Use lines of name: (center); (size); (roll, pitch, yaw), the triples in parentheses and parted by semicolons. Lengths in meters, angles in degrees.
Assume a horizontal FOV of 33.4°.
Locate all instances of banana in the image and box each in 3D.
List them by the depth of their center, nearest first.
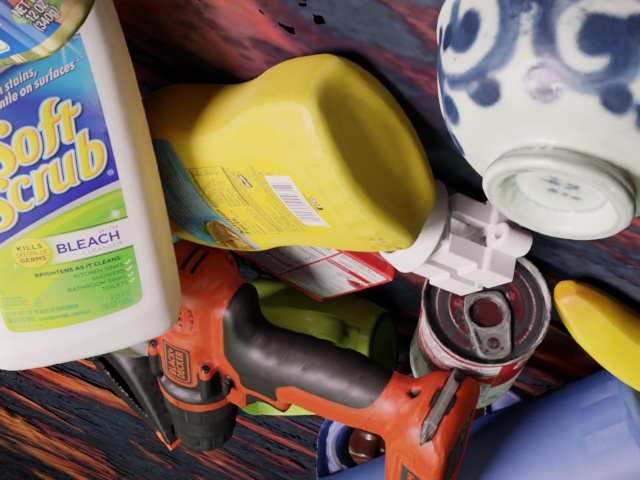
banana: (0.212, 0.071, 0.582); (0.198, 0.037, 0.070); (20, 143, 0)

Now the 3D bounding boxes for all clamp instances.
clamp: (-0.165, 0.064, 0.796); (0.210, 0.036, 0.165); (49, 156, 8)

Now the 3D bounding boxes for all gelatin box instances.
gelatin box: (-0.004, 0.001, 0.611); (0.073, 0.030, 0.089); (31, 156, -20)

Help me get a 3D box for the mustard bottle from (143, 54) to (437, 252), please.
mustard bottle: (-0.042, -0.035, 0.521); (0.192, 0.058, 0.096); (-2, 140, 44)

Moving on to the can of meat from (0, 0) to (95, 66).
can of meat: (-0.105, -0.117, 0.332); (0.058, 0.102, 0.083); (-3, 151, 43)

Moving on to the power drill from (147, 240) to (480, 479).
power drill: (-0.011, 0.095, 0.606); (0.188, 0.057, 0.184); (22, 144, 15)

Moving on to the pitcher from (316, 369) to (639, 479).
pitcher: (0.110, 0.161, 0.672); (0.243, 0.145, 0.149); (-31, 113, 25)

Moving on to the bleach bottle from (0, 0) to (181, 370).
bleach bottle: (-0.128, -0.058, 0.447); (0.102, 0.068, 0.251); (-12, 130, -4)

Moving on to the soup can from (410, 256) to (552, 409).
soup can: (0.087, 0.052, 0.600); (0.068, 0.068, 0.102); (18, 158, 7)
